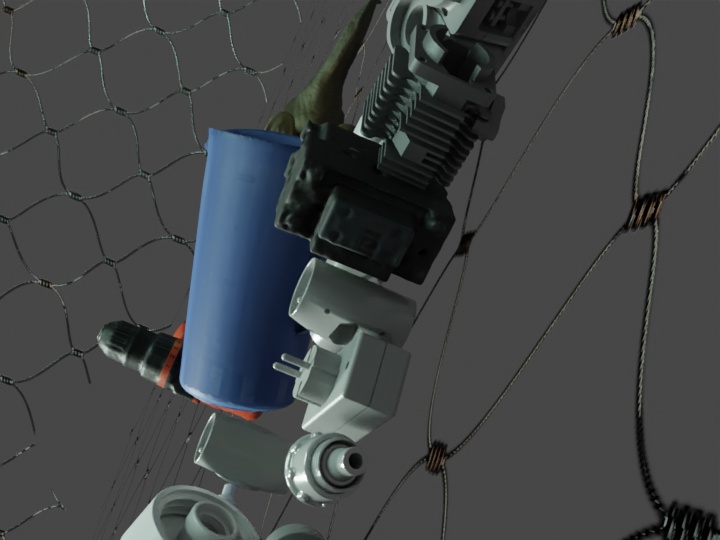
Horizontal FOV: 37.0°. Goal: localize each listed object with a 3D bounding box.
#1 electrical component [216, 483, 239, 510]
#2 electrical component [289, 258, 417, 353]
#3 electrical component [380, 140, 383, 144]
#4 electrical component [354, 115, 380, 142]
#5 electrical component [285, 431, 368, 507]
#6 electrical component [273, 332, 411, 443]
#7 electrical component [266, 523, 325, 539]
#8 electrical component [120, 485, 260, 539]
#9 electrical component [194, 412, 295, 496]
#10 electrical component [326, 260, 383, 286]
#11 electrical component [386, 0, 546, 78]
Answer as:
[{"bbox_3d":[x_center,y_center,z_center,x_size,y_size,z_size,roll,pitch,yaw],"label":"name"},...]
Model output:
[{"bbox_3d":[-0.127,0.225,0.993,0.035,0.035,0.061,-56,13,40],"label":"electrical component"},{"bbox_3d":[-0.012,0.033,0.749,0.079,0.077,0.043,-49,21,56],"label":"electrical component"},{"bbox_3d":[0.032,-0.076,0.846,0.045,0.045,0.055,-58,15,34],"label":"electrical component"},{"bbox_3d":[0.020,-0.139,1.032,0.078,0.040,0.040,-62,13,22],"label":"electrical component"},{"bbox_3d":[-0.016,0.124,0.680,0.062,0.048,0.048,-30,37,59],"label":"electrical component"},{"bbox_3d":[-0.020,0.074,0.712,0.083,0.076,0.047,-47,23,58],"label":"electrical component"},{"bbox_3d":[-0.037,0.183,0.655,0.045,0.045,0.055,-66,12,0],"label":"electrical component"},{"bbox_3d":[-0.127,0.216,0.844,0.060,0.108,0.108,-56,15,19],"label":"electrical component"},{"bbox_3d":[-0.094,0.148,0.890,0.044,0.077,0.079,-66,12,0],"label":"electrical component"},{"bbox_3d":[0.000,0.000,0.844,0.077,0.043,0.079,-56,16,40],"label":"electrical component"},{"bbox_3d":[0.082,-0.209,0.766,0.150,0.062,0.089,-56,40,40],"label":"electrical component"}]
